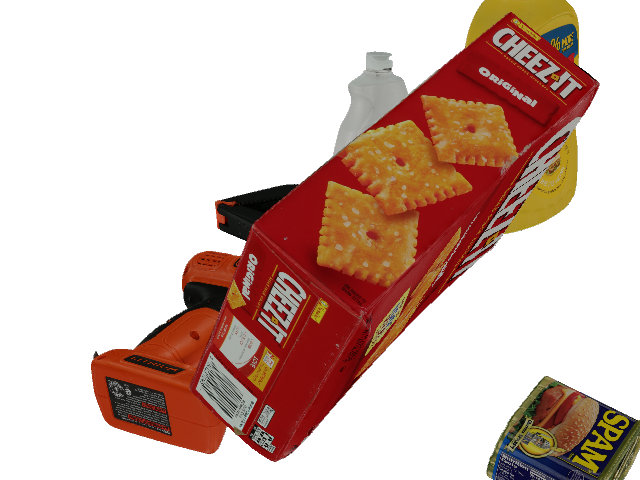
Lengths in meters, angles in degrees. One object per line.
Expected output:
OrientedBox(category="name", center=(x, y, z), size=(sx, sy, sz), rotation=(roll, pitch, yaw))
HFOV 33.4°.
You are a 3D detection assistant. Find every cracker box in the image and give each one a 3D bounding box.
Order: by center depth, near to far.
OrientedBox(category="cracker box", center=(0.039, 0.000, 0.558), size=(0.213, 0.072, 0.164), rotation=(-40, -14, -35))

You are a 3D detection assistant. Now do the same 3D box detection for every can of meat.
OrientedBox(category="can of meat", center=(0.185, 0.157, 0.799), size=(0.084, 0.057, 0.101), rotation=(25, 41, 26))

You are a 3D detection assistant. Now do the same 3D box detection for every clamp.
OrientedBox(category="clamp", center=(0.012, -0.024, 0.966), size=(0.210, 0.036, 0.164), rotation=(6, 31, 13))

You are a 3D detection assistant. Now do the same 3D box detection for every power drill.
OrientedBox(category="power drill", center=(-0.054, 0.072, 0.755), size=(0.185, 0.057, 0.187), rotation=(7, 28, 29))

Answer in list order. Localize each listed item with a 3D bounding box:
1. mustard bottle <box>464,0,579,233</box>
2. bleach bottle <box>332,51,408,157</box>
OrientedBox(category="mustard bottle", center=(0.136, -0.107, 0.719), size=(0.096, 0.192, 0.058), rotation=(-26, 34, -34))
OrientedBox(category="bleach bottle", center=(0.053, -0.095, 1.261), size=(0.102, 0.251, 0.068), rotation=(-4, 19, -20))
